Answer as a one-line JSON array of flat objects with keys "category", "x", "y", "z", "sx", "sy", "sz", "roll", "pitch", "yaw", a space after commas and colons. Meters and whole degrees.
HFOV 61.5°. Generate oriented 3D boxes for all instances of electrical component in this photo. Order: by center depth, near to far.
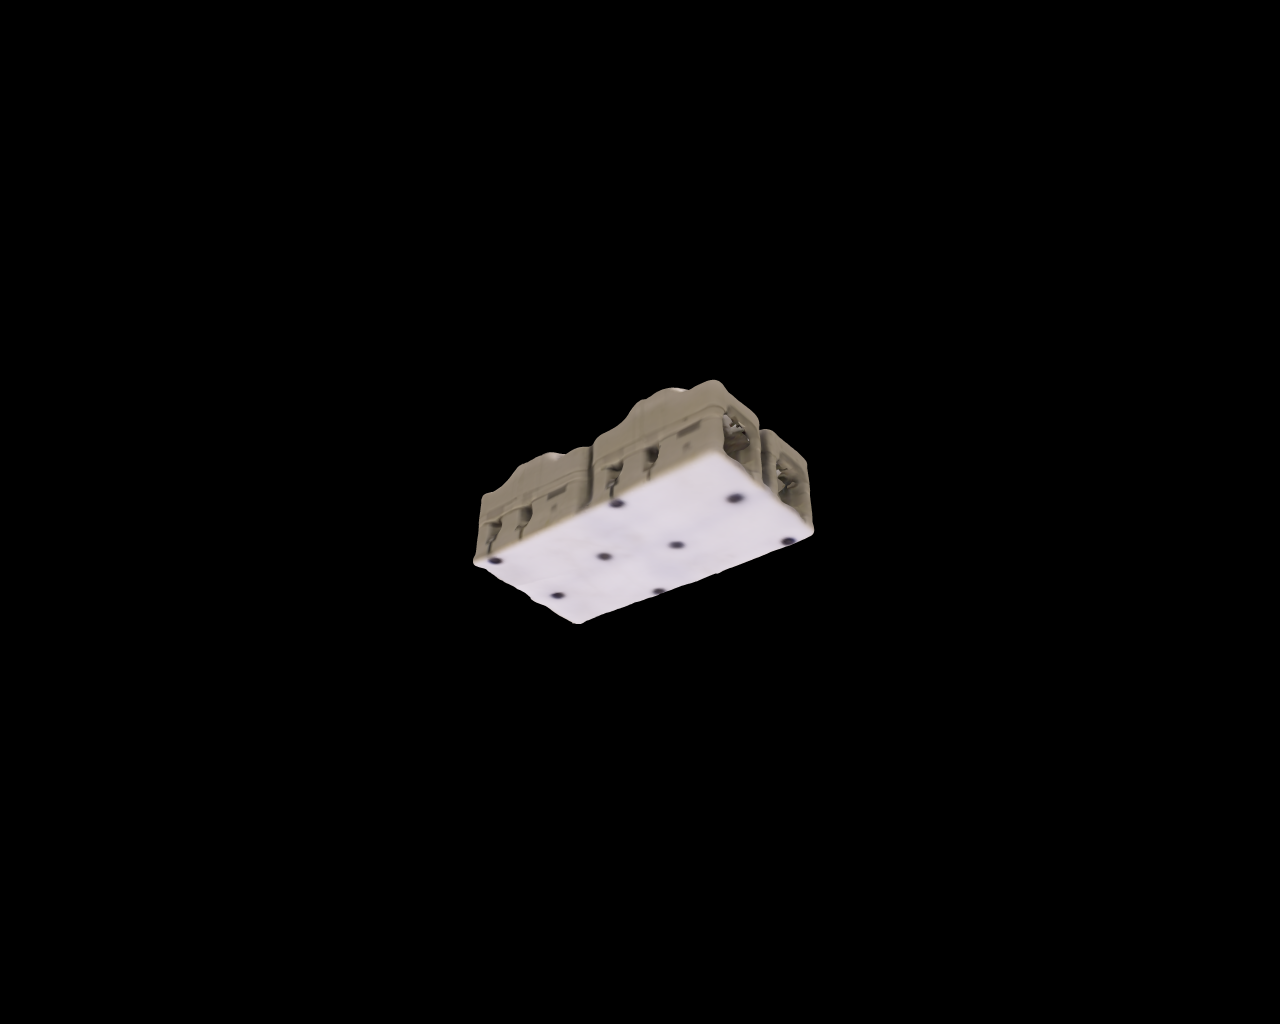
[{"category": "electrical component", "x": 0.001, "y": -0.003, "z": 0.650, "sx": 0.186, "sy": 0.060, "sz": 0.105, "roll": -24, "pitch": -41, "yaw": 31}]
